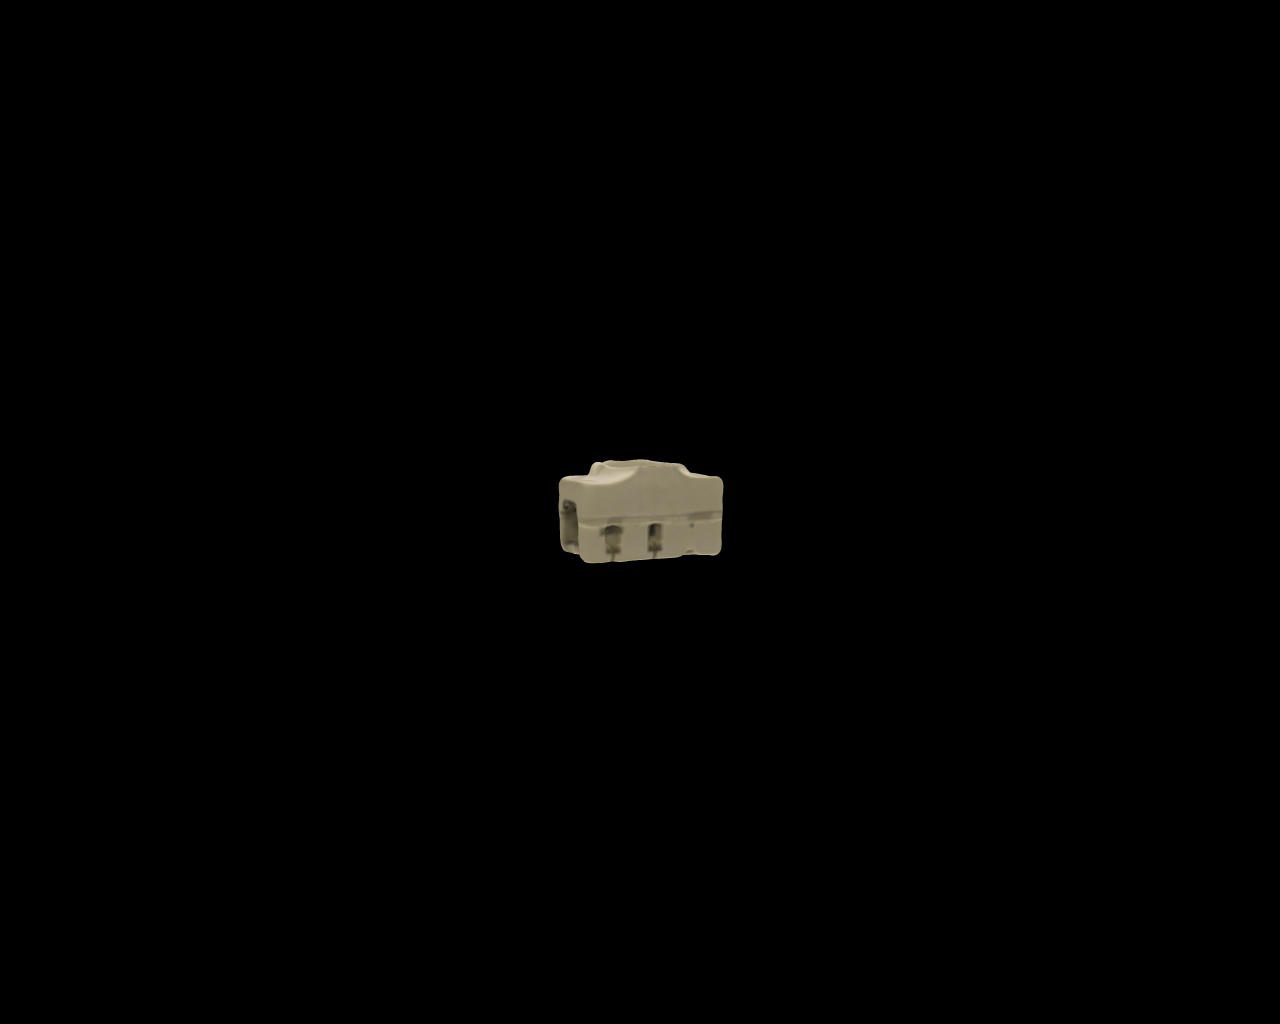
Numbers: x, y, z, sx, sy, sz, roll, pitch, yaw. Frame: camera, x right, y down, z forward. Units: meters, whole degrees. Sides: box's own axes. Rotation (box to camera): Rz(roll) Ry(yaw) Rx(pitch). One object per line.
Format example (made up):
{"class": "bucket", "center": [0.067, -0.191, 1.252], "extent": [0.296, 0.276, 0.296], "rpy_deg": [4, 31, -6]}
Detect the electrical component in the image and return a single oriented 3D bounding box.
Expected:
{"class": "electrical component", "center": [0.001, -0.003, 0.650], "extent": [0.089, 0.055, 0.050], "rpy_deg": [-3, 8, -22]}
